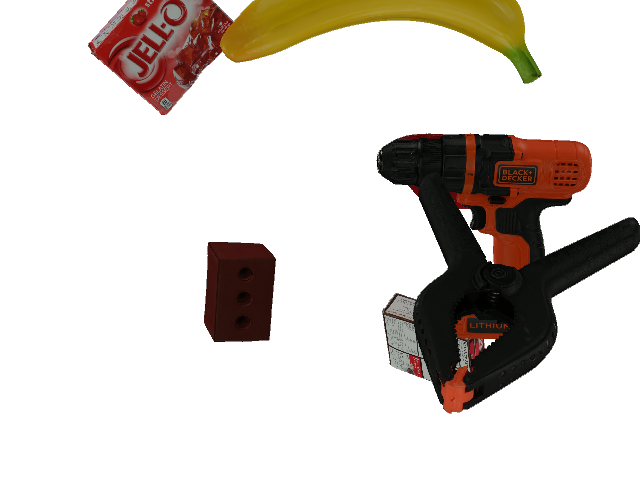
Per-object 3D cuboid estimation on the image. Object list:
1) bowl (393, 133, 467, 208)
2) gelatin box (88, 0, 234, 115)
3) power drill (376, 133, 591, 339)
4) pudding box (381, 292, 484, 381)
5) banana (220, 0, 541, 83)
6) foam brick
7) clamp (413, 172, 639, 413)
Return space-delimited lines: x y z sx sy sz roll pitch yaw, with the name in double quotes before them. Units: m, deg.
"bowl" 0.161 -0.079 1.280 0.162 0.055 0.162 6 22 -3
"gelatin box" -0.115 -0.150 0.792 0.073 0.089 0.030 41 4 -29
"power drill" 0.139 -0.004 0.949 0.184 0.188 0.057 2 26 2
"pudding box" 0.128 0.116 1.193 0.114 0.090 0.039 16 45 29
"banana" 0.040 -0.134 0.626 0.197 0.069 0.037 1 -16 -13
"foam brick" -0.073 0.045 0.947 0.053 0.078 0.051 0 14 -16
"clamp" 0.112 0.029 0.733 0.165 0.036 0.209 19 47 22
